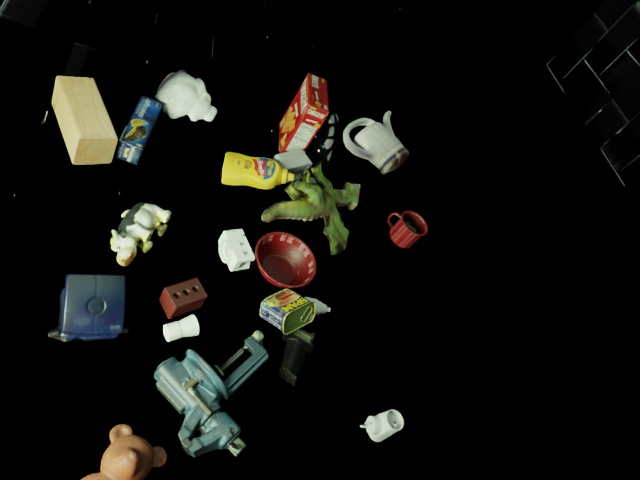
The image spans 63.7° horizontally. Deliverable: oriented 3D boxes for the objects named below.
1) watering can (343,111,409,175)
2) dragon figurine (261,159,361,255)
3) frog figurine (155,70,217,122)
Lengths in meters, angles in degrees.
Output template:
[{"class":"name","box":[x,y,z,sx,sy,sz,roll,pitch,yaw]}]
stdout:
[{"class":"watering can","box":[0.220,-0.347,1.788,0.226,0.102,0.353,46,44,9]},{"class":"dragon figurine","box":[0.004,-0.070,1.384,0.241,0.121,0.419,53,41,-12]},{"class":"frog figurine","box":[-0.370,-0.388,1.442,0.159,0.122,0.139,44,75,-5]}]
